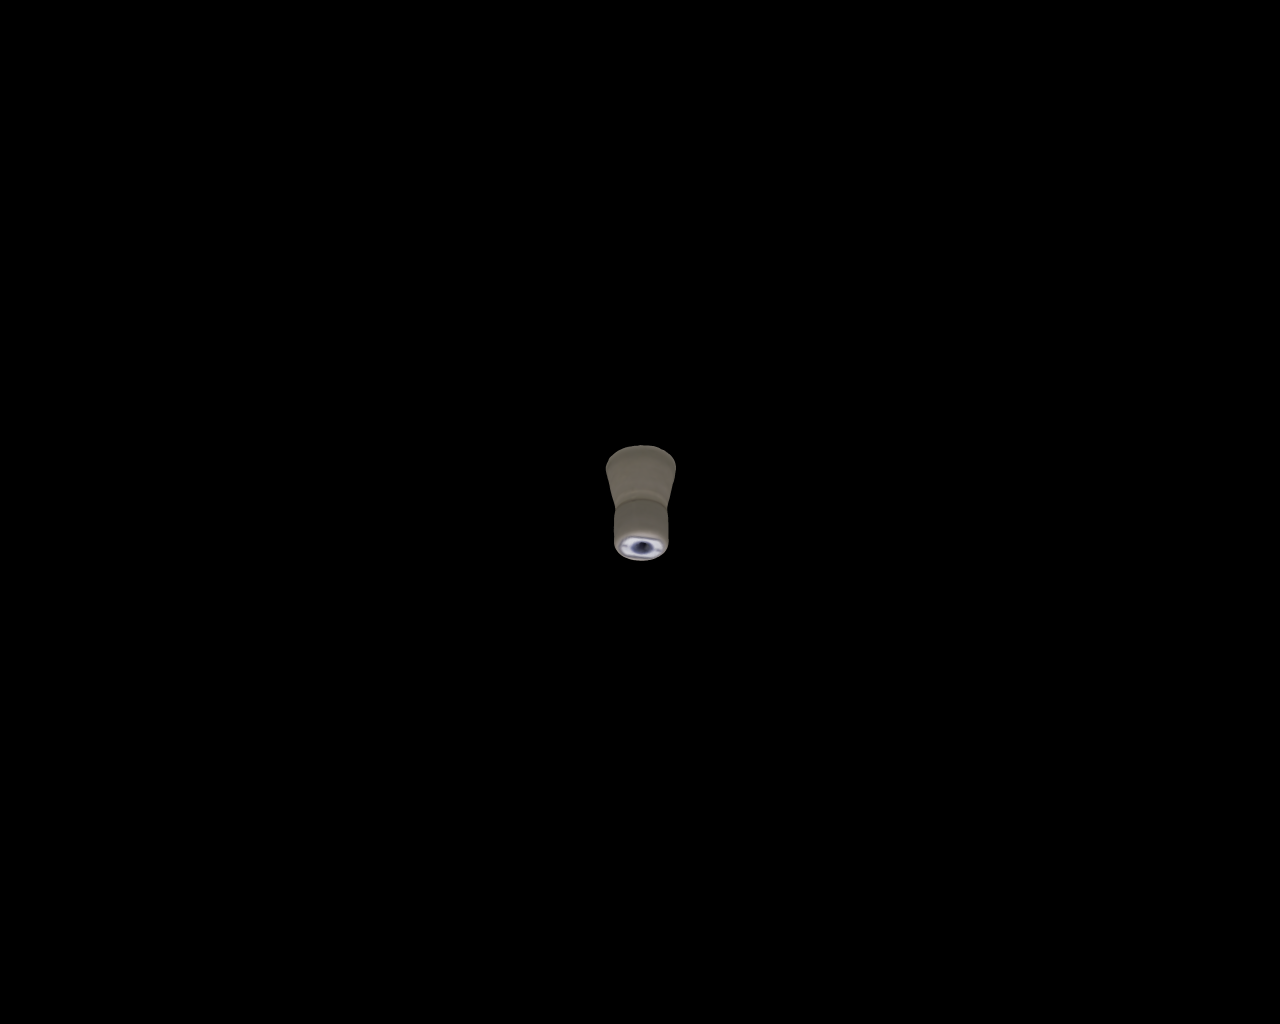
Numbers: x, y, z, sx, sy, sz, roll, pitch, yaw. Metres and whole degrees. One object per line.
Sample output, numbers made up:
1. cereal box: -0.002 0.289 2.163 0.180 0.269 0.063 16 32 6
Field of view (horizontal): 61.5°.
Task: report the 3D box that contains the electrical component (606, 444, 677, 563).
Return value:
1. electrical component: 0.001 -0.003 0.650 0.044 0.065 0.044 0 -35 0
